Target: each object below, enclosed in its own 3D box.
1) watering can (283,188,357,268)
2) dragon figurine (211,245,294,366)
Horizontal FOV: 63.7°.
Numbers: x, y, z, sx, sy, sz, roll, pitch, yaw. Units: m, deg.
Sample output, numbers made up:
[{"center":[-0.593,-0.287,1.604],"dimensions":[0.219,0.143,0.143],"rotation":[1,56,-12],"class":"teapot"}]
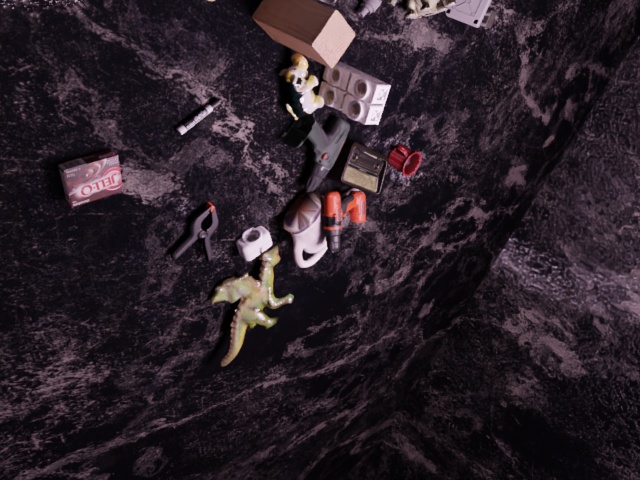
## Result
[{"center":[0.005,-0.081,1.608],"dimensions":[0.352,0.104,0.220],"rotation":[-60,145,-17],"class":"watering can"},{"center":[-0.240,0.195,1.586],"dimensions":[0.412,0.123,0.239],"rotation":[-52,128,-5],"class":"dragon figurine"}]
